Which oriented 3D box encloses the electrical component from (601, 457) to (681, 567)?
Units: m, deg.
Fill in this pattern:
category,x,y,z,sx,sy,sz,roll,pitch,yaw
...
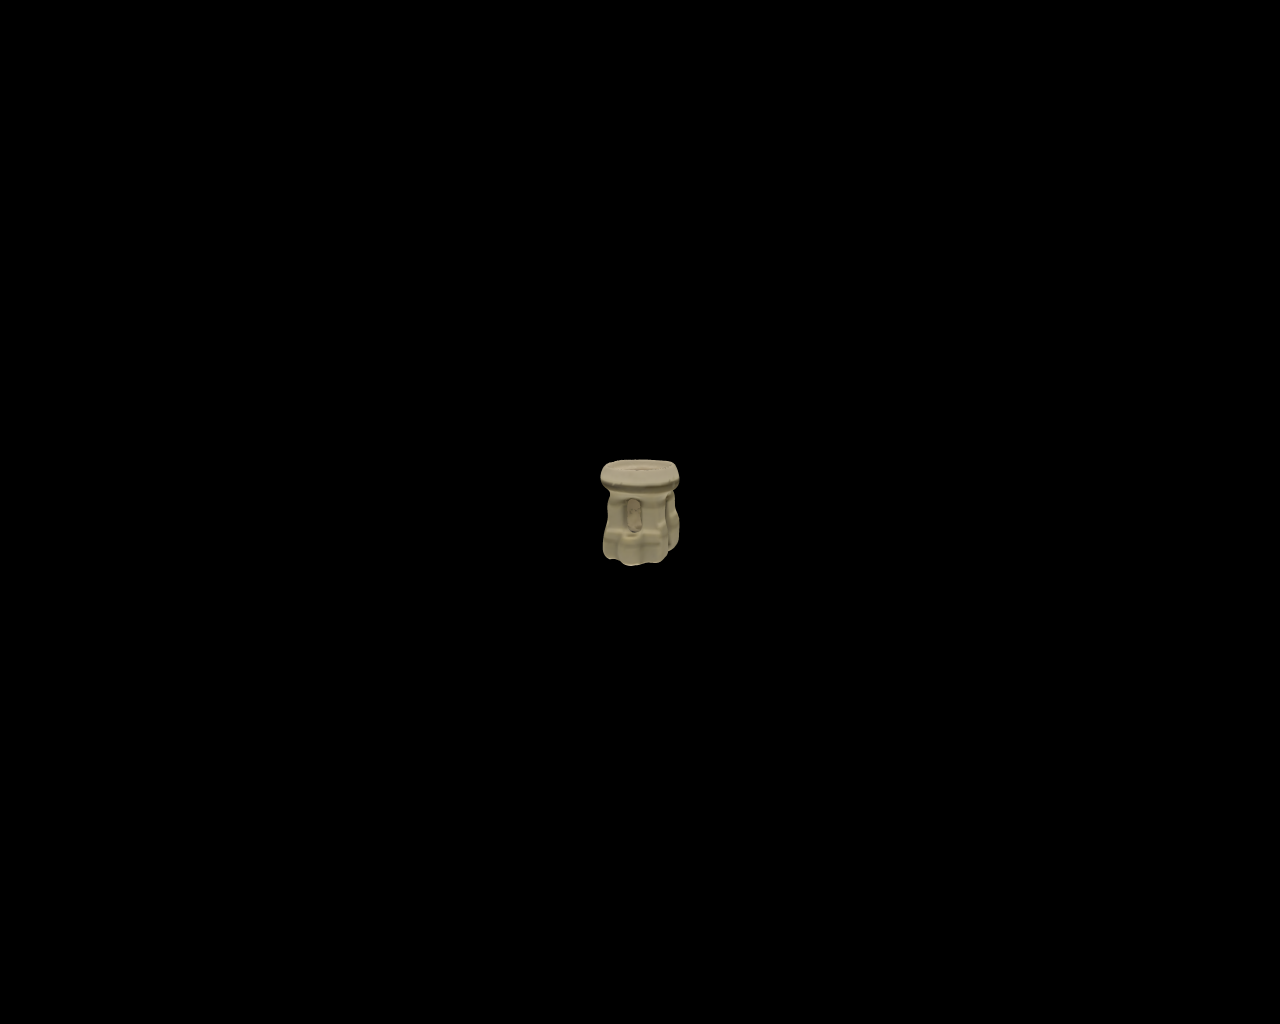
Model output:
category,x,y,z,sx,sy,sz,roll,pitch,yaw
electrical component,0.001,-0.003,0.650,0.048,0.055,0.066,4,15,15
